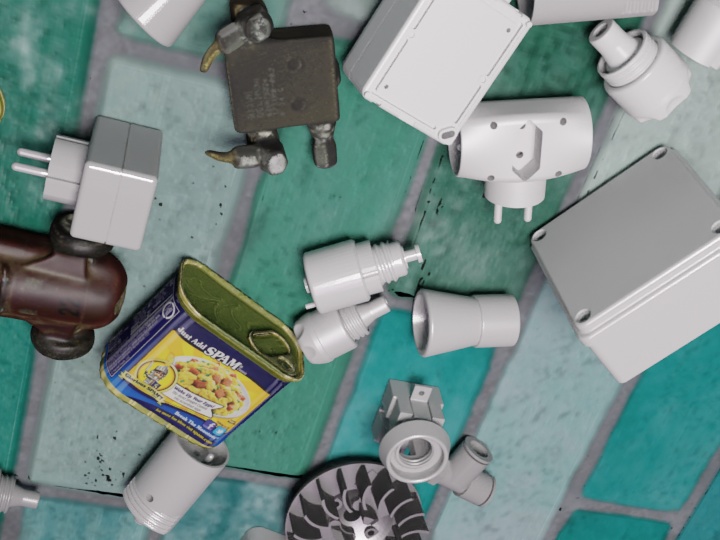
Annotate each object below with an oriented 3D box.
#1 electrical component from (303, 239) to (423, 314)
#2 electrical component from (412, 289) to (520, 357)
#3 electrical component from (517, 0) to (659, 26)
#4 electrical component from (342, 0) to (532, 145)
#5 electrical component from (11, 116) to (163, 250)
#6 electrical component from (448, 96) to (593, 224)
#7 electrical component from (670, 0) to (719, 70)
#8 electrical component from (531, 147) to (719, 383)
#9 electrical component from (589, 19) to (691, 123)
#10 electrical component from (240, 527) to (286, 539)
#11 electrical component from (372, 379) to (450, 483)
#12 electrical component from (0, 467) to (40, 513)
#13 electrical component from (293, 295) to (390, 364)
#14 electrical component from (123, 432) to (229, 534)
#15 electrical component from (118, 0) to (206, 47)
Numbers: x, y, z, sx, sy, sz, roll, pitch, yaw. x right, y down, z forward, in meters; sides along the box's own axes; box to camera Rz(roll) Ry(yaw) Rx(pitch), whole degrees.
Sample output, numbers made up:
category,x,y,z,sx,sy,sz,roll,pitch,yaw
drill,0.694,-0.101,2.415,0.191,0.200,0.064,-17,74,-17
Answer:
category,x,y,z,sx,sy,sz,roll,pitch,yaw
electrical component,0.000,0.000,0.669,0.078,0.040,0.040,-16,122,2
electrical component,0.071,0.033,0.699,0.065,0.044,0.044,-1,121,-12
electrical component,0.130,-0.159,0.589,0.081,0.043,0.043,-6,121,-4
electrical component,0.043,-0.129,0.587,0.062,0.061,0.096,26,107,-26
electrical component,-0.154,-0.054,0.602,0.077,0.065,0.047,13,118,-15
electrical component,0.093,-0.063,0.641,0.077,0.043,0.079,-4,121,-5
electrical component,0.204,-0.143,0.611,0.040,0.040,0.046,19,121,-18
electrical component,0.172,-0.005,0.649,0.109,0.108,0.056,-35,122,13
electrical component,0.158,-0.117,0.618,0.062,0.043,0.043,38,110,-24
electrical component,-0.050,0.252,0.804,0.113,0.057,0.078,26,114,-21
electrical component,0.035,0.111,0.731,0.048,0.055,0.066,11,119,-14
electrical component,-0.249,0.150,0.730,0.061,0.035,0.035,17,117,-19
electrical component,-0.010,0.035,0.692,0.061,0.035,0.035,-27,121,6
electrical component,-0.130,0.145,0.738,0.043,0.043,0.081,31,113,-23
electrical component,-0.092,-0.155,0.564,0.065,0.044,0.044,-39,118,10
